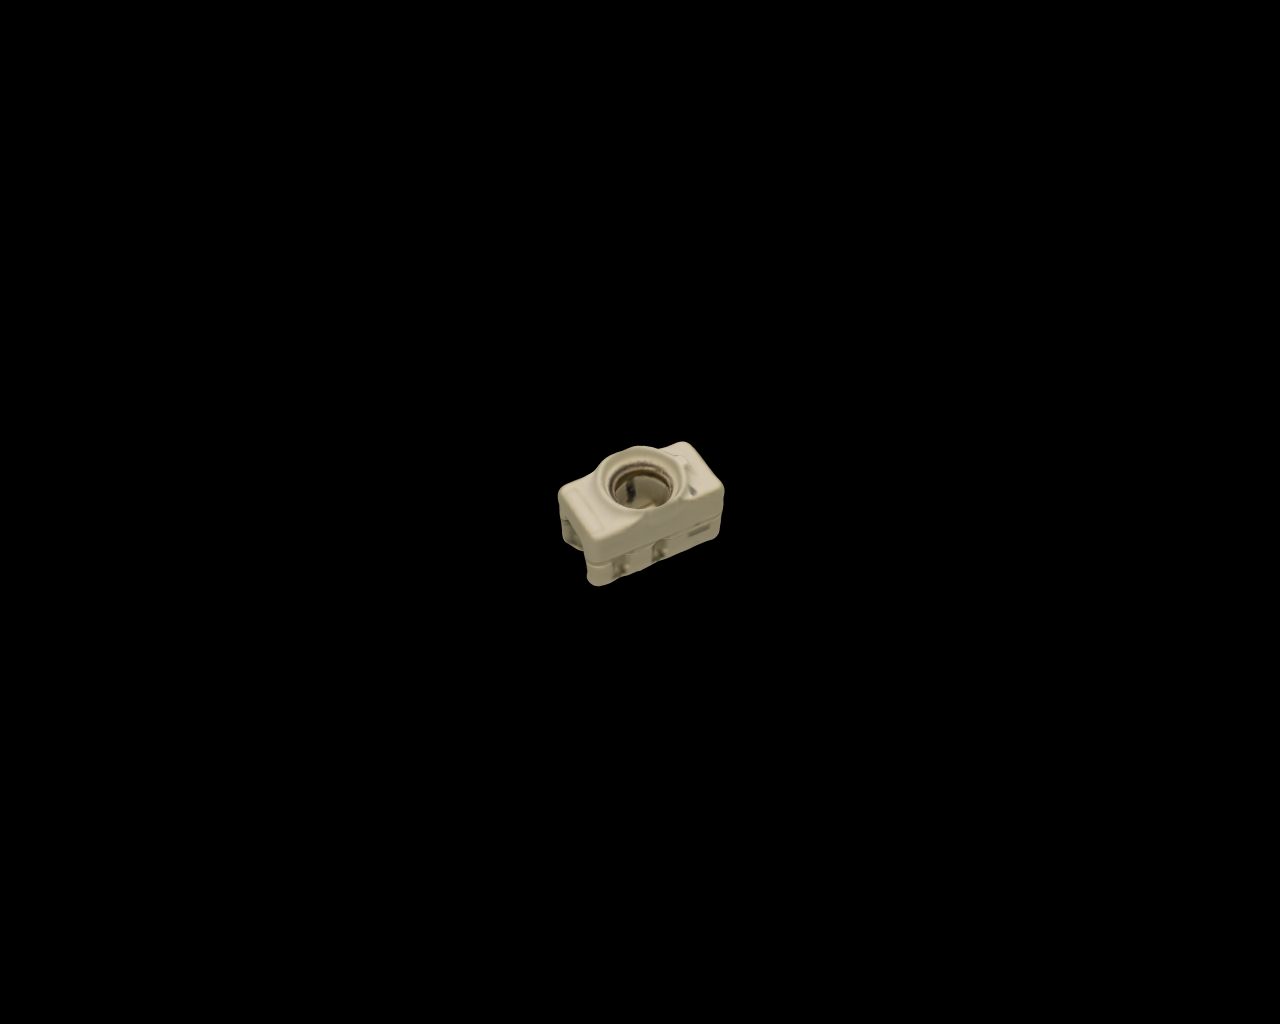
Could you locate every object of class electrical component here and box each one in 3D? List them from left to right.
[{"bbox_3d":[0.001,-0.003,0.650,0.090,0.050,0.055,-22,-38,-18],"label":"electrical component"}]
